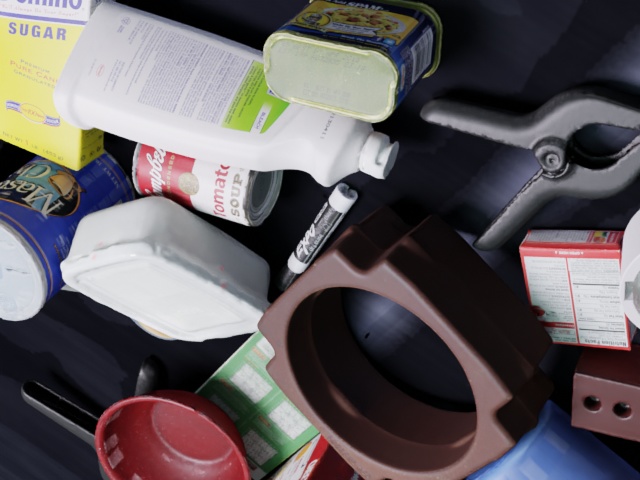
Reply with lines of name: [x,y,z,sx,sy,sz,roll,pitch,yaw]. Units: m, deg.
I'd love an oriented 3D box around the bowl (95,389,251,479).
bowl: [-0.133,0.199,1.029,0.162,0.055,0.162,10,124,15]

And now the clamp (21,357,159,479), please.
clamp: [-0.212,0.213,1.118,0.165,0.036,0.210,-5,120,22]

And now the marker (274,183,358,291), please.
marker: [-0.006,0.001,0.874,0.020,0.020,0.121,37,127,2]

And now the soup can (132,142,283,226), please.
soup can: [-0.088,-0.055,0.851,0.102,0.068,0.068,16,127,18]

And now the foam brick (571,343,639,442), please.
foam brick: [0.231,0.112,0.797,0.078,0.051,0.053,10,125,23]

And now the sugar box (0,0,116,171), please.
sugar box: [-0.218,-0.153,0.865,0.093,0.048,0.176,22,127,15]

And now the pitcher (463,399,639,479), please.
pitcher: [0.232,0.238,0.833,0.243,0.145,0.149,43,108,1]

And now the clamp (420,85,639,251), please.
clamp: [0.160,-0.051,0.735,0.172,0.039,0.120,-3,121,30]

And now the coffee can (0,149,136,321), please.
coffee can: [-0.238,-0.012,0.915,0.103,0.140,0.103,14,127,20]

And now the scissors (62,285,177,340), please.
scissors: [-0.202,0.060,1.027,0.202,0.016,0.096,-10,115,34]

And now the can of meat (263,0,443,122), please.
can of meat: [0.022,-0.127,0.729,0.102,0.083,0.057,15,127,19]

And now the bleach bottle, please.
bleach bottle: [-0.065,-0.094,0.793,0.251,0.102,0.068,22,170,14]

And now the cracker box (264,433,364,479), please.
cracker box: [-0.039,0.280,0.987,0.072,0.164,0.214,41,132,-4]

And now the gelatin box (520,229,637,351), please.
gelatin box: [0.191,0.036,0.783,0.073,0.030,0.089,2,122,29]
